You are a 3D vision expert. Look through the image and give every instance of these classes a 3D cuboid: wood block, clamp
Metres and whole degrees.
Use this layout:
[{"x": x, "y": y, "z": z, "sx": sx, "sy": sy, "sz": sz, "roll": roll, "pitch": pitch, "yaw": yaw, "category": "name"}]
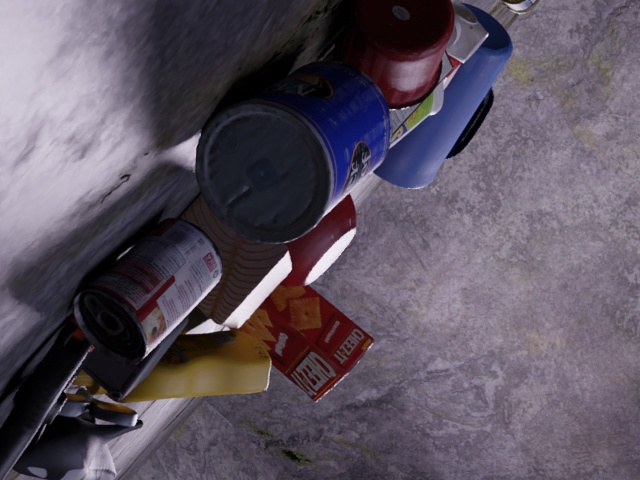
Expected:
[{"x": -0.087, "y": 0.021, "z": 0.993, "sx": 0.091, "sy": 0.090, "sz": 0.206, "roll": -48, "pitch": 177, "yaw": -5, "category": "wood block"}, {"x": -0.226, "y": 0.134, "z": 0.838, "sx": 0.172, "sy": 0.039, "sz": 0.120, "roll": -57, "pitch": -172, "yaw": 29, "category": "clamp"}]

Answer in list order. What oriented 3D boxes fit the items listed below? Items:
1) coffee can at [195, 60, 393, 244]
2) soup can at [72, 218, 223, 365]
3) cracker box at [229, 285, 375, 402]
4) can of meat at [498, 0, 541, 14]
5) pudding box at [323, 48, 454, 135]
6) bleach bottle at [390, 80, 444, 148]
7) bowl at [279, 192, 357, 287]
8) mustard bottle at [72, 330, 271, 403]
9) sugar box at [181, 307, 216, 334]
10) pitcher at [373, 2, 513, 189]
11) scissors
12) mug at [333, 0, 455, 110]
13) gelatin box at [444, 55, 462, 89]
[{"x": -0.015, "y": -0.069, "z": 0.789, "sx": 0.103, "sy": 0.103, "sz": 0.140, "roll": -51, "pitch": 176, "yaw": 30, "category": "coffee can"}, {"x": -0.128, "y": 0.037, "z": 0.809, "sx": 0.102, "sy": 0.068, "sz": 0.069, "roll": -47, "pitch": 176, "yaw": -42, "category": "soup can"}, {"x": -0.049, "y": 0.111, "z": 1.429, "sx": 0.072, "sy": 0.214, "sz": 0.164, "roll": -48, "pitch": 177, "yaw": -26, "category": "cracker box"}, {"x": 0.179, "y": -0.273, "z": 1.054, "sx": 0.057, "sy": 0.102, "sz": 0.083, "roll": -50, "pitch": 174, "yaw": 16, "category": "can of meat"}, {"x": 0.061, "y": -0.154, "z": 0.950, "sx": 0.113, "sy": 0.090, "sz": 0.039, "roll": -47, "pitch": -141, "yaw": -19, "category": "pudding box"}, {"x": 0.044, "y": -0.122, "z": 1.181, "sx": 0.250, "sy": 0.068, "sz": 0.102, "roll": -45, "pitch": 147, "yaw": -31, "category": "bleach bottle"}, {"x": -0.008, "y": 0.002, "z": 1.226, "sx": 0.162, "sy": 0.055, "sz": 0.162, "roll": -46, "pitch": 170, "yaw": -11, "category": "bowl"}, {"x": -0.149, "y": 0.122, "z": 1.021, "sx": 0.191, "sy": 0.096, "sz": 0.058, "roll": 0, "pitch": 104, "yaw": -36, "category": "mustard bottle"}, {"x": -0.163, "y": 0.104, "z": 1.168, "sx": 0.093, "sy": 0.048, "sz": 0.176, "roll": -31, "pitch": 169, "yaw": -18, "category": "sugar box"}, {"x": 0.161, "y": -0.194, "z": 1.439, "sx": 0.243, "sy": 0.145, "sz": 0.149, "roll": -56, "pitch": 178, "yaw": 39, "category": "pitcher"}, {"x": -0.210, "y": 0.158, "z": 1.025, "sx": 0.201, "sy": 0.096, "sz": 0.016, "roll": 63, "pitch": 41, "yaw": -84, "category": "scissors"}, {"x": 0.063, "y": -0.175, "z": 0.861, "sx": 0.081, "sy": 0.093, "sz": 0.117, "roll": 107, "pitch": -7, "yaw": -70, "category": "mug"}, {"x": 0.125, "y": -0.212, "z": 1.278, "sx": 0.030, "sy": 0.073, "sz": 0.089, "roll": -48, "pitch": 177, "yaw": -10, "category": "gelatin box"}]
